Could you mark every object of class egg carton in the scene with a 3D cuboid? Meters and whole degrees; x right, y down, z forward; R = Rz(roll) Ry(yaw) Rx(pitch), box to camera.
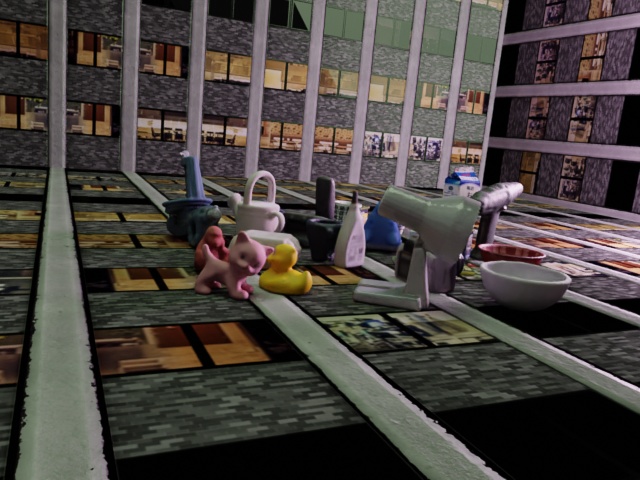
[{"bbox_3d":[-0.118,0.022,1.233,0.150,0.069,0.107,7,11,7],"label":"egg carton"}]

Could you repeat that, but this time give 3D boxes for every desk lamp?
[{"bbox_3d":[0.174,0.013,1.035,0.203,0.213,0.118,7,11,9],"label":"desk lamp"}]

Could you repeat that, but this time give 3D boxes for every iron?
[{"bbox_3d":[0.172,-0.053,1.581,0.118,0.141,0.258,7,11,7],"label":"iron"}]

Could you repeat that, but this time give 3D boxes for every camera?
[{"bbox_3d":[0.249,0.044,1.217,0.137,0.101,0.142,-1,12,-29],"label":"camera"}]

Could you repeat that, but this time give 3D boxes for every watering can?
[{"bbox_3d":[-0.152,-0.068,1.351,0.172,0.194,0.101,9,11,17],"label":"watering can"}]

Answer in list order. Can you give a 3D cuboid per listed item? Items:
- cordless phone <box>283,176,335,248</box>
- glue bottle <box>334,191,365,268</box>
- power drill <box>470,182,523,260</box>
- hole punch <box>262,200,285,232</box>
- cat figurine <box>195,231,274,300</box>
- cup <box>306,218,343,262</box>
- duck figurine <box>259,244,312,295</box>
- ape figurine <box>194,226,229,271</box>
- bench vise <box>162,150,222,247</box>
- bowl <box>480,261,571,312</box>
[{"bbox_3d":[-0.025,-0.077,1.490,0.147,0.185,0.094,9,11,19],"label":"cordless phone"},{"bbox_3d":[0.073,-0.025,1.297,0.037,0.173,0.078,15,15,42],"label":"glue bottle"},{"bbox_3d":[0.467,-0.053,1.547,0.230,0.208,0.075,-5,15,-44],"label":"power drill"},{"bbox_3d":[-0.124,-0.065,1.628,0.101,0.091,0.108,5,11,-2],"label":"hole punch"},{"bbox_3d":[-0.149,0.038,1.000,0.127,0.118,0.067,7,11,8],"label":"cat figurine"},{"bbox_3d":[0.012,0.005,1.319,0.092,0.095,0.117,3,11,-10],"label":"cup"},{"bbox_3d":[-0.062,0.051,1.061,0.104,0.086,0.078,11,12,26],"label":"duck figurine"},{"bbox_3d":[-0.215,0.018,1.143,0.078,0.092,0.075,-2,13,-34],"label":"ape figurine"},{"bbox_3d":[-0.294,-0.102,1.391,0.206,0.220,0.122,11,12,29],"label":"bench vise"},{"bbox_3d":[0.384,0.094,1.091,0.167,0.075,0.167,5,11,-1],"label":"bowl"}]
